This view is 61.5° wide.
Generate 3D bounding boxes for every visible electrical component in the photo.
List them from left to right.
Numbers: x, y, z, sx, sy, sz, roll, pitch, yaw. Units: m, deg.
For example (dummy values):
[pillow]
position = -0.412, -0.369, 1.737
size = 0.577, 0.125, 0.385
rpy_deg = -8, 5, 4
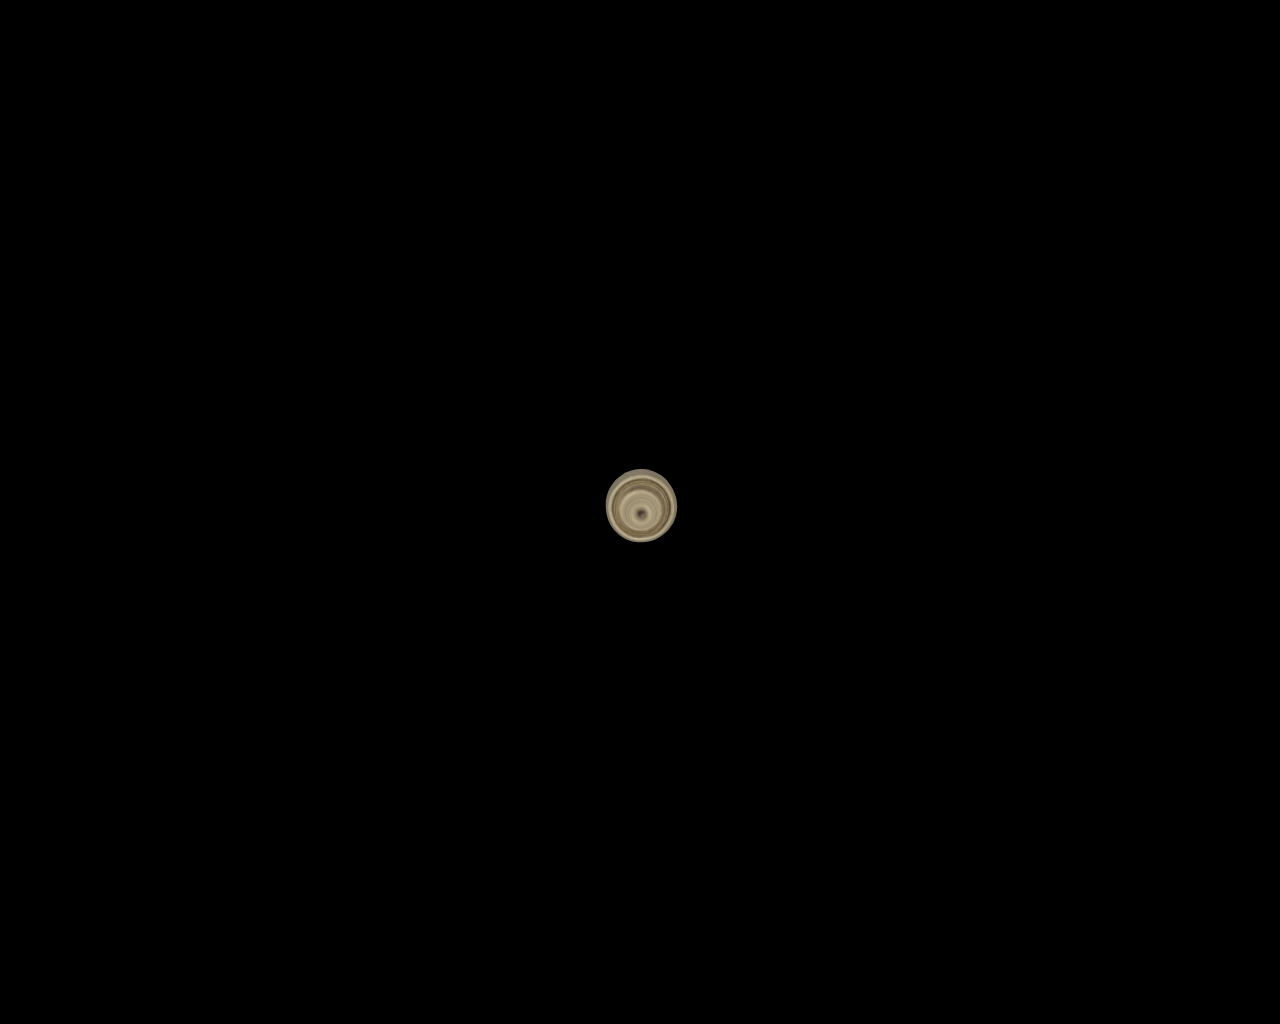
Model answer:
[electrical component]
position = 0.001, -0.003, 0.650
size = 0.043, 0.043, 0.062
rpy_deg = 0, 8, 0
